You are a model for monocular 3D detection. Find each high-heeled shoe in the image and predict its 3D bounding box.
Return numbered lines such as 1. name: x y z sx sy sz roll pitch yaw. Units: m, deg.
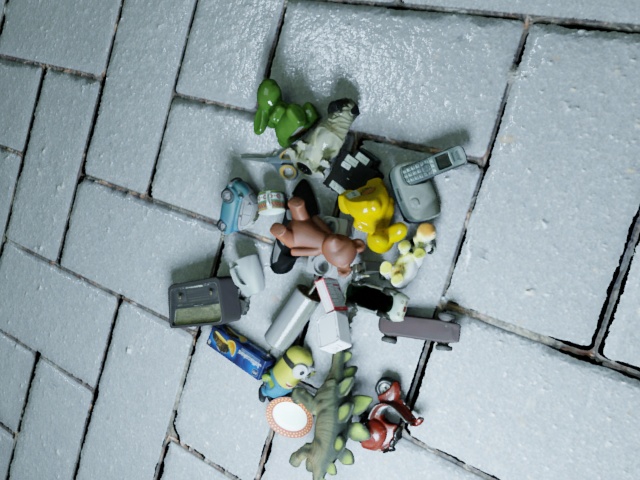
1. high-heeled shoe: -0.079 -0.032 1.439 0.145 0.086 0.248 -20 58 55

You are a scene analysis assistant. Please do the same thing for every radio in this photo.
1. radio: -0.333 0.177 1.525 0.230 0.073 0.131 -11 82 34

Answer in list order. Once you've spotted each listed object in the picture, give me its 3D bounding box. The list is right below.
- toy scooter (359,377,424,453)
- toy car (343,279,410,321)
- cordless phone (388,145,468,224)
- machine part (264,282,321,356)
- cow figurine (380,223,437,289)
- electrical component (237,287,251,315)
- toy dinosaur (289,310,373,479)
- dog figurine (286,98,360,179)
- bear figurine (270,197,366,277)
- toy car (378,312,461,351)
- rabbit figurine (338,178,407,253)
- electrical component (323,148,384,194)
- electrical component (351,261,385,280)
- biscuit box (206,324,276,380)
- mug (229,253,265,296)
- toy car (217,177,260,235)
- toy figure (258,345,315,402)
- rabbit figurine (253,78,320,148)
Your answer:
1. toy scooter: 0.167 0.426 1.261 0.135 0.075 0.183 26 96 32
2. toy car: 0.129 0.142 1.284 0.202 0.056 0.073 10 83 53
3. cordless phone: 0.264 -0.128 1.243 0.184 0.088 0.146 -22 77 21
4. machine part: -0.072 0.203 1.400 0.079 0.079 0.243 39 105 24
5. cow figurine: 0.219 0.041 1.258 0.068 0.098 0.167 39 86 29
6. electrical component: -0.226 0.184 1.513 0.063 0.021 0.094 23 97 26
7. toy dinosaur: 0.032 0.403 1.294 0.199 0.105 0.471 -17 61 40
8. dog figurine: 0.017 -0.263 1.388 0.190 0.121 0.172 -54 17 -22
9. bear figurine: -0.001 -0.002 1.276 0.196 0.131 0.120 24 70 31
10. toy car: 0.231 0.206 1.254 0.202 0.053 0.089 1 77 32
11. rabbit figurine: 0.140 -0.041 1.266 0.163 0.122 0.173 42 153 56
12. electrical component: 0.090 -0.161 1.347 0.115 0.058 0.134 42 106 21
13. electrical component: 0.114 0.078 1.303 0.078 0.102 0.045 -24 68 48
14. biscuit box: -0.217 0.306 1.479 0.203 0.059 0.062 27 100 26
15. mug: -0.197 0.099 1.460 0.081 0.109 0.107 -22 90 21
16. toy car: -0.217 -0.086 1.482 0.103 0.109 0.161 15 104 10
17. toy figure: -0.093 0.350 1.400 0.180 0.082 0.089 -43 73 22
18. rabbit figurine: -0.106 -0.343 1.432 0.170 0.121 0.159 53 132 5
